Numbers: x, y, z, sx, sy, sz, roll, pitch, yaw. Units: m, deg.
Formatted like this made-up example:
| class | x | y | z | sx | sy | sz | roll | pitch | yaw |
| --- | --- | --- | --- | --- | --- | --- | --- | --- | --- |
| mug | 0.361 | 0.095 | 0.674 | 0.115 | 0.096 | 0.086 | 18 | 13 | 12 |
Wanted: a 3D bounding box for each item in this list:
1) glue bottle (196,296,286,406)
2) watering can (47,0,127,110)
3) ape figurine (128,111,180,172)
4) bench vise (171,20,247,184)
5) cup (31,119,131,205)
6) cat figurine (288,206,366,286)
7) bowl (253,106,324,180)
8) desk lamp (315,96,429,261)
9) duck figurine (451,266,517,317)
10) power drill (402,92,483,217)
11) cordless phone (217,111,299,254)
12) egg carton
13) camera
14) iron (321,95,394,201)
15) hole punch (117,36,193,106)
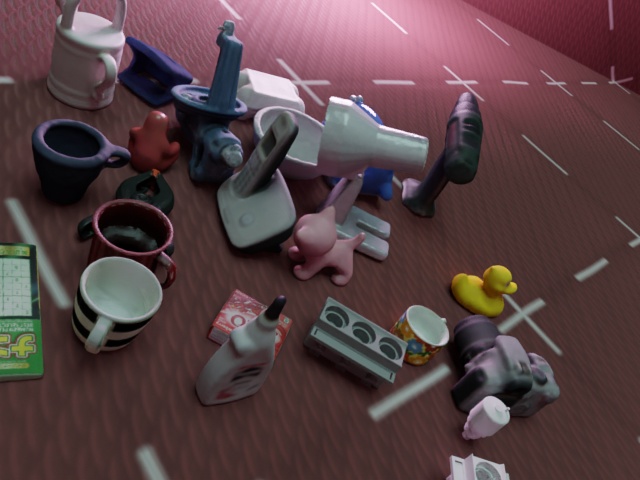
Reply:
| class | x | y | z | sx | sy | sz | roll | pitch | yaw |
| --- | --- | --- | --- | --- | --- | --- | --- | --- | --- |
| glue bottle | -0.074 | 0.116 | 0.615 | 0.078 | 0.173 | 0.037 | -7 | 51 | -39 |
| watering can | -0.359 | -0.313 | 0.881 | 0.173 | 0.194 | 0.101 | 36 | 37 | 6 |
| ape figurine | -0.249 | -0.153 | 0.861 | 0.078 | 0.092 | 0.076 | 31 | 37 | -1 |
| bench vise | -0.146 | -0.209 | 0.890 | 0.122 | 0.219 | 0.207 | -18 | 59 | -45 |
| cup | -0.315 | -0.093 | 0.747 | 0.118 | 0.095 | 0.091 | 4 | 45 | -31 |
| cat figurine | 0.008 | 0.003 | 0.843 | 0.128 | 0.117 | 0.067 | 7 | 43 | -28 |
| bowl | -0.050 | -0.160 | 1.021 | 0.168 | 0.074 | 0.167 | 19 | 39 | -16 |
| desk lamp | 0.066 | -0.104 | 0.924 | 0.203 | 0.213 | 0.118 | 24 | 38 | -9 |
| duck figurine | 0.285 | 0.077 | 0.978 | 0.105 | 0.086 | 0.077 | 23 | 38 | -10 |
| power drill | 0.241 | -0.156 | 1.108 | 0.076 | 0.208 | 0.229 | 23 | 38 | -11 |
| cordless phone | -0.074 | -0.082 | 0.826 | 0.094 | 0.185 | 0.147 | 2 | 46 | -33 |
| egg carton | -0.104 | -0.273 | 1.115 | 0.151 | 0.069 | 0.107 | 5 | 44 | -30 |
| camera | 0.263 | 0.177 | 0.839 | 0.143 | 0.100 | 0.136 | 12 | 42 | -24 |
| iron | 0.070 | -0.196 | 1.089 | 0.119 | 0.141 | 0.257 | 5 | 45 | -30 |
| hole punch | -0.285 | -0.305 | 1.008 | 0.108 | 0.091 | 0.101 | 38 | 38 | 8 |
